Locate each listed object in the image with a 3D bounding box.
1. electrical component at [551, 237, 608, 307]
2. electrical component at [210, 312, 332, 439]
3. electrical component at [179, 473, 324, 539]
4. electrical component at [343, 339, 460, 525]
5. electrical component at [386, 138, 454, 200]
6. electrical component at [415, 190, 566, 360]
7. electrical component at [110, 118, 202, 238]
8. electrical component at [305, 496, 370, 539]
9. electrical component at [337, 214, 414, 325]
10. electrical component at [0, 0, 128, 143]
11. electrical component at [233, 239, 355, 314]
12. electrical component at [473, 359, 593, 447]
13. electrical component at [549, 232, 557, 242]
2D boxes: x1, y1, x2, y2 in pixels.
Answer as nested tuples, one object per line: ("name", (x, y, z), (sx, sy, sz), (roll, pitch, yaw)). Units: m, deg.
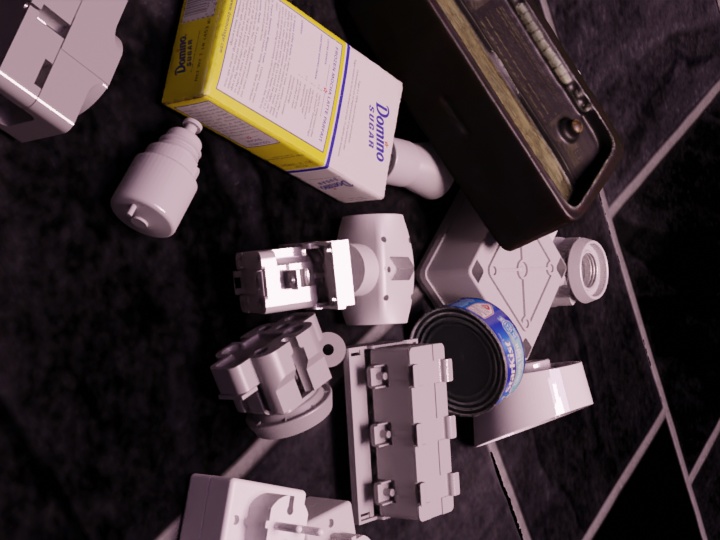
("electrical component", (0.183, 0.001, 0.956), (0.078, 0.057, 0.058), (-42, 118, -43))
("electrical component", (-0.051, 0.069, 0.674), (0.078, 0.058, 0.057), (-34, 111, -42))
("electrical component", (-0.057, 0.152, 0.645), (0.066, 0.077, 0.047), (23, 70, -47))
("electrical component", (0.029, 0.112, 0.760), (0.079, 0.063, 0.121), (-3, 90, -50))
("electrical component", (0.035, -0.078, 0.799), (0.065, 0.044, 0.044), (7, 82, -45))
("electrical component", (0.108, 0.001, 0.867), (0.108, 0.056, 0.108), (55, 50, -32))
("electrical component", (-0.113, -0.055, 0.623), (0.040, 0.040, 0.078), (46, 54, -37))
("electrical component", (-0.016, 0.187, 0.691), (0.047, 0.077, 0.065), (-15, 98, -49))
("electrical component", (0.000, 0.000, 0.747), (0.079, 0.043, 0.077), (0, 87, -55))
("electrical component", (-0.163, -0.116, 0.560), (0.056, 0.050, 0.089), (38, 60, -42))
("electrical component", (-0.043, 0.004, 0.680), (0.064, 0.081, 0.042), (-6, 92, -28))
("electrical component", (0.137, 0.106, 0.865), (0.099, 0.099, 0.064), (-5, 85, -50))
("electrical component", (0.139, -0.076, 0.916), (0.083, 0.047, 0.075), (54, 50, -32))
